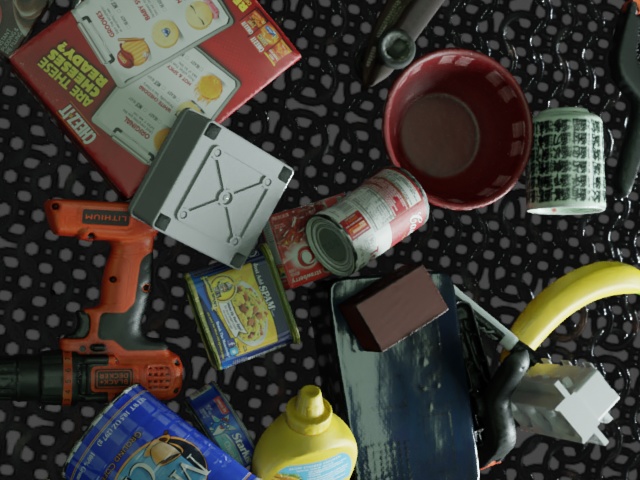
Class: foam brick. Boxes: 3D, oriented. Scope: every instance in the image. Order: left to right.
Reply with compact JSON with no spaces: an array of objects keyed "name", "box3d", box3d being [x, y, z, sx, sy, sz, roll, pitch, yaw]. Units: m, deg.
[{"name":"foam brick","box3d":[0.067,0.062,0.976,0.078,0.053,0.051,-31,93,-16]}]

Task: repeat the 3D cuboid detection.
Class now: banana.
[{"name":"banana","box3d":[0.266,0.068,1.112,0.197,0.037,0.069,-21,93,-15]}]

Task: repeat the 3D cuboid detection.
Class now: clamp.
[{"name":"clamp","box3d":[0.160,0.146,1.053,0.039,0.120,0.171,-8,124,-16]},{"name":"clamp","box3d":[0.356,-0.154,1.145,0.164,0.036,0.210,-24,92,-15]}]

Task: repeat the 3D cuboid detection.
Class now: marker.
[{"name":"marker","box3d":[0.170,0.086,1.077,0.121,0.020,0.020,39,78,7]}]

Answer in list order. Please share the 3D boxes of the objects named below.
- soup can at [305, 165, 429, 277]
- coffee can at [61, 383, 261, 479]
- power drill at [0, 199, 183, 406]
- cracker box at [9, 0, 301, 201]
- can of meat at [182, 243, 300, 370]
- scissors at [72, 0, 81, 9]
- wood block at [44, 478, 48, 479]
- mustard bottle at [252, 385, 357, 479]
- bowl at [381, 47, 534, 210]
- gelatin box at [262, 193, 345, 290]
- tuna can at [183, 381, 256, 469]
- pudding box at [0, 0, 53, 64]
[{"name":"soup can","box3d":[0.045,-0.018,1.010,0.102,0.069,0.068,-34,97,-30]},{"name":"coffee can","box3d":[-0.134,0.205,0.912,0.140,0.103,0.102,37,78,9]},{"name":"power drill","box3d":[-0.216,0.058,0.973,0.184,0.057,0.187,2,90,-19]},{"name":"cracker box","box3d":[-0.152,-0.165,0.992,0.213,0.072,0.164,-41,97,-12]},{"name":"can of meat","box3d":[-0.076,0.064,1.010,0.083,0.057,0.102,-19,92,-13]},{"name":"scissors","box3d":[-0.180,-0.302,0.970,0.096,0.016,0.202,-11,64,14]},{"name":"wood block","box3d":[-0.172,0.302,0.957,0.206,0.090,0.091,28,80,-12]},{"name":"mustard bottle","box3d":[-0.015,0.208,0.968,0.096,0.058,0.192,-9,127,-19]},{"name":"bowl","box3d":[0.130,-0.109,1.073,0.162,0.055,0.162,1,87,-15]},{"name":"gelatin box","box3d":[-0.007,0.001,1.036,0.089,0.030,0.073,-18,91,-28]},{"name":"tuna can","box3d":[-0.091,0.175,0.986,0.033,0.086,0.086,-31,96,-13]},{"name":"pudding box","box3d":[-0.291,-0.231,0.973,0.090,0.039,0.113,32,80,-12]}]
